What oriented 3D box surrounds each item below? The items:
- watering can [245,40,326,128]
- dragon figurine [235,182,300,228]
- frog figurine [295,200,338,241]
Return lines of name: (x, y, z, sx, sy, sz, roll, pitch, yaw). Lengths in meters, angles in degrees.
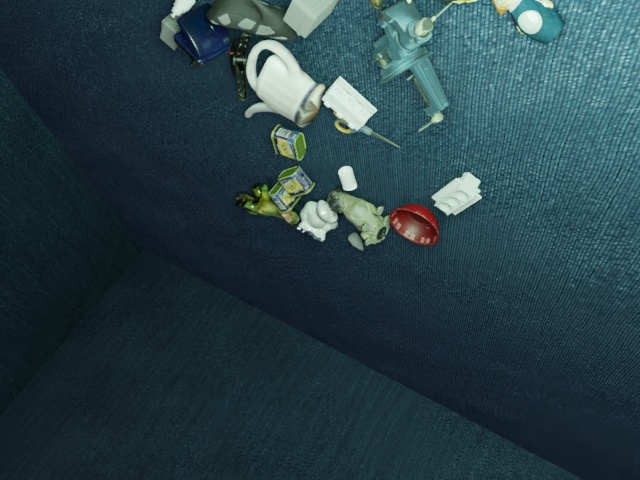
watering can: (-0.105, -0.381, 1.369, 0.225, 0.105, 0.342, 37, 156, 3)
dragon figurine: (-0.190, -0.110, 1.990, 0.241, 0.123, 0.411, 37, 173, -19)
frog figurine: (0.005, -0.090, 1.798, 0.138, 0.124, 0.156, 39, 120, 12)
